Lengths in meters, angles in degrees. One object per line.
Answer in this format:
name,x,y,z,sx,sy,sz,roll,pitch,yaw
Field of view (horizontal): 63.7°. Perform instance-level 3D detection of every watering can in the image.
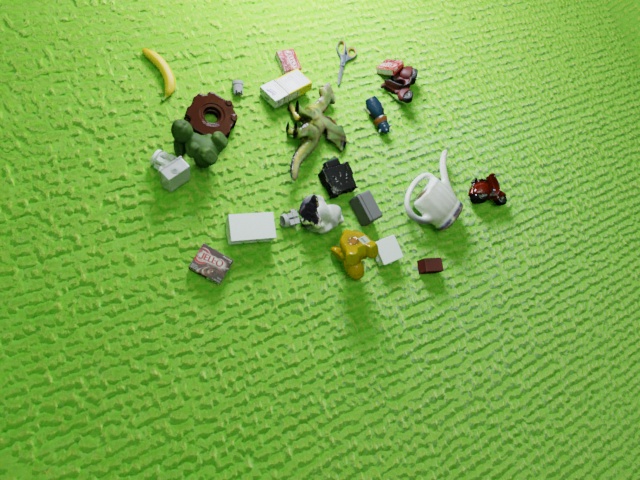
watering can,0.461,-0.178,1.976,0.223,0.103,0.353,44,65,-6

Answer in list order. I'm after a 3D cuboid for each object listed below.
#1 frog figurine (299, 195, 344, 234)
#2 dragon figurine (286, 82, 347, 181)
frog figurine,0.005,-0.090,1.794,0.159,0.121,0.139,0,63,-58
dragon figurine,-0.001,-0.387,1.865,0.242,0.121,0.415,9,73,-27
